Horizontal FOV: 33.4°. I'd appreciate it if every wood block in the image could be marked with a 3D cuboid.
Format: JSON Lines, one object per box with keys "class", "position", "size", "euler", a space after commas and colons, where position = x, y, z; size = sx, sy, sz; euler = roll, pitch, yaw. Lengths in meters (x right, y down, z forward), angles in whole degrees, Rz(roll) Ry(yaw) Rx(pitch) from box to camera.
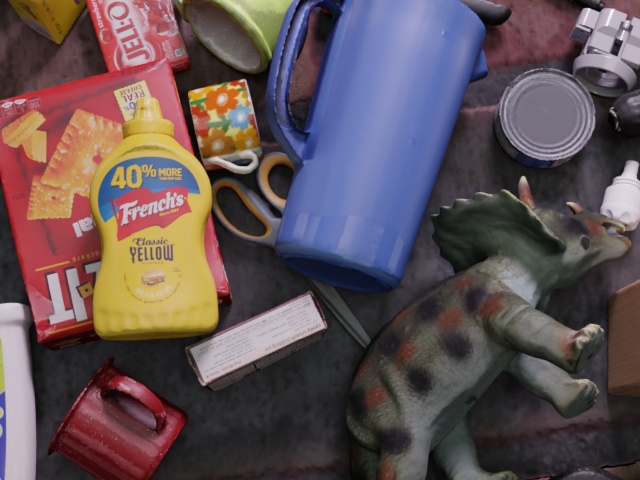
{"class": "wood block", "position": [0.299, 0.073, 0.834], "size": [0.090, 0.206, 0.091], "euler": [5, 78, -1]}

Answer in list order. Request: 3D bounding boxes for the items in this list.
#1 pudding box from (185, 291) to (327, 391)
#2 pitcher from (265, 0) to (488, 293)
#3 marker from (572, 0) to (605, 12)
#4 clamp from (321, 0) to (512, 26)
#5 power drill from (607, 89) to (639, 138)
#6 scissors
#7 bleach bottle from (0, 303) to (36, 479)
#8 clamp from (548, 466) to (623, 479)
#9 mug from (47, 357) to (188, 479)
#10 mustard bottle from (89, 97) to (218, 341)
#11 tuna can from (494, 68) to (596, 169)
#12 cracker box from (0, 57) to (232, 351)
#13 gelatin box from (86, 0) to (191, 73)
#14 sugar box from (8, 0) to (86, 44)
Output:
{"class": "pudding box", "position": [-0.051, 0.084, 0.880], "size": [0.113, 0.090, 0.039], "euler": [-26, 81, -7]}
{"class": "pitcher", "position": [0.036, -0.088, 0.891], "size": [0.149, 0.145, 0.243], "euler": [12, 76, 22]}
{"class": "marker", "position": [0.210, -0.245, 0.991], "size": [0.121, 0.020, 0.020], "euler": [31, 79, 4]}
{"class": "clamp", "position": [0.088, -0.228, 0.975], "size": [0.171, 0.039, 0.120], "euler": [-24, 75, -2]}
{"class": "power drill", "position": [0.362, -0.065, 0.936], "size": [0.184, 0.057, 0.188], "euler": [-16, 80, -8]}
{"class": "scissors", "position": [-0.006, 0.001, 0.936], "size": [0.202, 0.016, 0.096], "euler": [37, 80, 5]}
{"class": "bleach bottle", "position": [-0.271, 0.183, 0.869], "size": [0.102, 0.068, 0.251], "euler": [-10, 81, -3]}
{"class": "clamp", "position": [0.256, 0.229, 0.887], "size": [0.210, 0.036, 0.164], "euler": [11, 78, 2]}
{"class": "mug", "position": [-0.156, 0.148, 0.856], "size": [0.081, 0.117, 0.093], "euler": [33, 45, 0]}
{"class": "mustard bottle", "position": [-0.133, -0.019, 0.844], "size": [0.096, 0.058, 0.191], "euler": [-3, 80, -5]}
{"class": "tuna can", "position": [0.200, -0.108, 0.956], "size": [0.086, 0.034, 0.086], "euler": [0, 78, -2]}
{"class": "cracker box", "position": [-0.179, -0.031, 0.909], "size": [0.164, 0.072, 0.214], "euler": [-15, 80, -5]}
{"class": "gelatin box", "position": [-0.164, -0.187, 0.963], "size": [0.073, 0.030, 0.089], "euler": [-17, 79, -4]}
{"class": "sugar box", "position": [-0.210, -0.270, 0.945], "size": [0.048, 0.093, 0.176], "euler": [31, 80, 8]}
